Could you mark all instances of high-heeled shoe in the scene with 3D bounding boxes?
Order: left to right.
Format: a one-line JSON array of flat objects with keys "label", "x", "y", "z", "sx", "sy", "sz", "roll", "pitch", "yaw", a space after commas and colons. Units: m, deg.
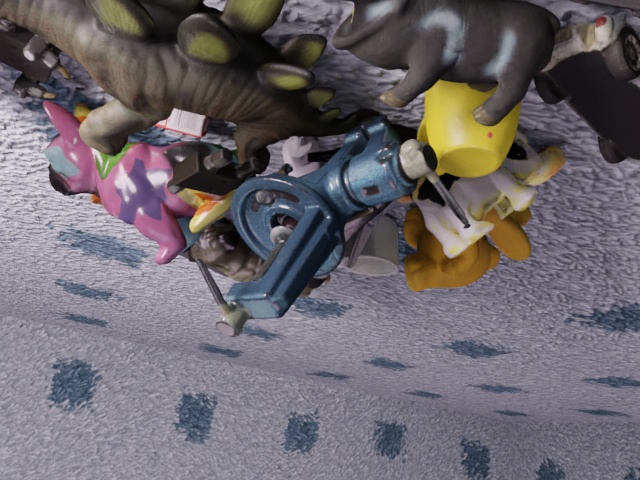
[{"label": "high-heeled shoe", "x": 0.051, "y": -0.031, "z": 0.649, "sx": 0.145, "sy": 0.086, "sz": 0.248, "roll": -4, "pitch": 138, "yaw": -7}]

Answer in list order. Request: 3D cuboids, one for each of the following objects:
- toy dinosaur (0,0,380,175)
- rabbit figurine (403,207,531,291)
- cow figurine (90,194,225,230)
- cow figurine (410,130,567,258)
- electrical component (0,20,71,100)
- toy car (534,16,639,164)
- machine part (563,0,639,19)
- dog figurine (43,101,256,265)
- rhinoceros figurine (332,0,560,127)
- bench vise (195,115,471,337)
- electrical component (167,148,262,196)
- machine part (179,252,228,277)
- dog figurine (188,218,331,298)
[{"label": "toy dinosaur", "x": -0.128, "y": -0.152, "z": 0.438, "sx": 0.471, "sy": 0.105, "sz": 0.198, "roll": 5, "pitch": 159, "yaw": -32}, {"label": "rabbit figurine", "x": 0.184, "y": -0.014, "z": 0.684, "sx": 0.163, "sy": 0.122, "sz": 0.173, "roll": 9, "pitch": 139, "yaw": 14}, {"label": "cow figurine", "x": -0.209, "y": -0.065, "z": 0.744, "sx": 0.195, "sy": 0.085, "sz": 0.127, "roll": -4, "pitch": 157, "yaw": 37}, {"label": "cow figurine", "x": 0.177, "y": -0.065, "z": 0.568, "sx": 0.098, "sy": 0.167, "sz": 0.068, "roll": 51, "pitch": 162, "yaw": 9}, {"label": "electrical component", "x": -0.293, "y": -0.184, "z": 0.541, "sx": 0.078, "sy": 0.045, "sz": 0.102, "roll": 24, "pitch": 153, "yaw": -36}, {"label": "toy car", "x": 0.257, "y": -0.123, "z": 0.463, "sx": 0.201, "sy": 0.056, "sz": 0.074, "roll": 26, "pitch": 159, "yaw": -33}, {"label": "machine part", "x": 0.204, "y": -0.194, "z": 0.325, "sx": 0.084, "sy": 0.039, "sz": 0.138, "roll": 20, "pitch": 159, "yaw": 5}, {"label": "dog figurine", "x": -0.203, "y": -0.088, "z": 0.615, "sx": 0.191, "sy": 0.108, "sz": 0.219, "roll": -40, "pitch": 99, "yaw": 13}, {"label": "rhinoceros figurine", "x": 0.078, "y": -0.157, "z": 0.390, "sx": 0.190, "sy": 0.073, "sz": 0.112, "roll": 17, "pitch": 137, "yaw": -7}, {"label": "bench vise", "x": -0.006, "y": -0.010, "z": 0.484, "sx": 0.224, "sy": 0.240, "sz": 0.128, "roll": -3, "pitch": 128, "yaw": 36}, {"label": "electrical component", "x": -0.105, "y": -0.062, "z": 0.521, "sx": 0.094, "sy": 0.021, "sz": 0.063, "roll": -21, "pitch": 159, "yaw": 38}, {"label": "machine part", "x": -0.189, "y": 0.006, "z": 0.903, "sx": 0.079, "sy": 0.079, "sz": 0.243, "roll": -2, "pitch": 159, "yaw": 25}, {"label": "dog figurine", "x": -0.089, "y": 0.029, "z": 0.821, "sx": 0.173, "sy": 0.121, "sz": 0.190, "roll": 0, "pitch": 170, "yaw": 21}]
